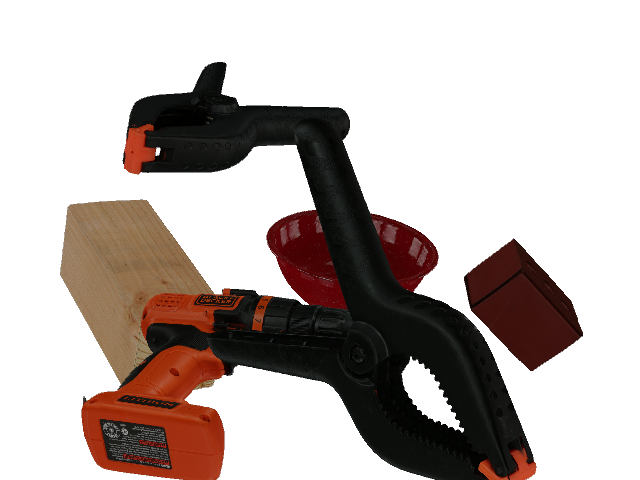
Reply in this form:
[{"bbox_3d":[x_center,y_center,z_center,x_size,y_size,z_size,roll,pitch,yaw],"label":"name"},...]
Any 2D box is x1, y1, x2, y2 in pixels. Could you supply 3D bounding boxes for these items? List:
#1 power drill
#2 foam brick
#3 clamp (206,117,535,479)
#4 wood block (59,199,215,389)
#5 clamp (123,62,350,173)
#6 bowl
[{"bbox_3d":[-0.074,0.099,0.786,0.185,0.057,0.187,1,25,19],"label":"power drill"},{"bbox_3d":[0.155,0.050,0.819,0.051,0.078,0.053,-38,20,19],"label":"foam brick"},{"bbox_3d":[0.030,0.045,0.556,0.210,0.165,0.036,36,32,31],"label":"clamp"},{"bbox_3d":[-0.179,0.051,1.051,0.090,0.091,0.206,-5,35,-32],"label":"wood block"},{"bbox_3d":[-0.074,-0.082,0.700,0.120,0.039,0.171,23,26,34],"label":"clamp"},{"bbox_3d":[0.027,0.027,1.004,0.162,0.055,0.162,5,24,-3],"label":"bowl"}]
